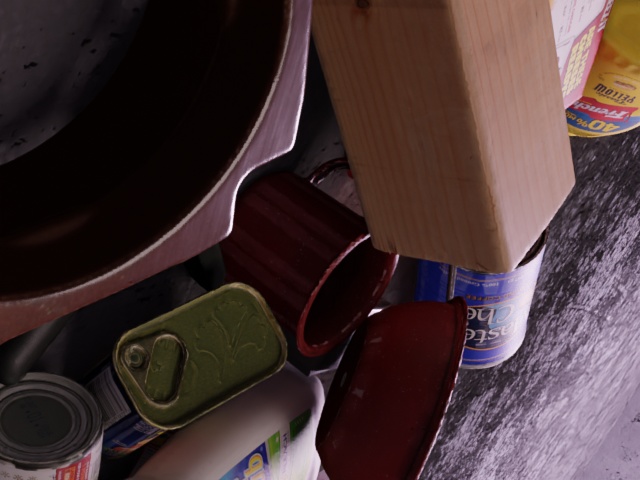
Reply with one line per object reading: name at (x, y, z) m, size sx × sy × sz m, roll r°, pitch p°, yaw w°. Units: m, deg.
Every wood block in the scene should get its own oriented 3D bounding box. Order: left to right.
wood block at (0.061, -0.094, 0.548) m, size 0.090 × 0.091 × 0.206 m, roll -47°, pitch 134°, yaw -36°

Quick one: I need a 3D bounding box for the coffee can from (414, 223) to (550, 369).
coffee can at (0.132, 0.029, 0.901) m, size 0.102 × 0.103 × 0.140 m, roll -41°, pitch 151°, yaw -27°

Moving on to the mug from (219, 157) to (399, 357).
mug at (-0.004, 0.001, 0.651) m, size 0.117 × 0.082 × 0.093 m, roll -55°, pitch 155°, yaw 1°

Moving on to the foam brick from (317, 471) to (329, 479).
foam brick at (-0.025, 0.182, 0.872) m, size 0.053 × 0.051 × 0.078 m, roll -49°, pitch 154°, yaw -12°

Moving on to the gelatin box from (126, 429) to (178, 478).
gelatin box at (-0.107, 0.173, 0.726) m, size 0.089 × 0.030 × 0.073 m, roll 87°, pitch 27°, yaw -53°

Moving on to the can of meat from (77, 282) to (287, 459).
can of meat at (-0.082, 0.075, 0.598) m, size 0.101 × 0.057 × 0.084 m, roll -26°, pitch 173°, yaw -40°

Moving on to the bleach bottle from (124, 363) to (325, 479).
bleach bottle at (-0.073, 0.161, 0.647) m, size 0.250 × 0.068 × 0.102 m, roll -35°, pitch 134°, yaw -63°

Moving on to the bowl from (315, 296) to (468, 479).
bowl at (0.038, 0.101, 0.686) m, size 0.162 × 0.055 × 0.162 m, roll -160°, pitch -88°, yaw -87°

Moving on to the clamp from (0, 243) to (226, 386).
clamp at (-0.089, -0.024, 0.524) m, size 0.164 × 0.036 × 0.210 m, roll -31°, pitch 149°, yaw -45°

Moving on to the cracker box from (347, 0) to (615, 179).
cracker box at (0.117, -0.134, 0.715) m, size 0.213 × 0.072 × 0.164 m, roll -36°, pitch 150°, yaw -37°

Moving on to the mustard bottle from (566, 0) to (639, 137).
mustard bottle at (0.235, -0.130, 0.882) m, size 0.192 × 0.096 × 0.058 m, roll 123°, pitch -15°, yaw -74°

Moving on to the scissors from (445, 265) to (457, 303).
scissors at (0.100, -0.004, 0.802) m, size 0.096 × 0.016 × 0.201 m, roll 91°, pitch 8°, yaw -72°

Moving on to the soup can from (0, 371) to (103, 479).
soup can at (-0.153, 0.128, 0.563) m, size 0.068 × 0.069 × 0.102 m, roll -27°, pitch 143°, yaw -45°
